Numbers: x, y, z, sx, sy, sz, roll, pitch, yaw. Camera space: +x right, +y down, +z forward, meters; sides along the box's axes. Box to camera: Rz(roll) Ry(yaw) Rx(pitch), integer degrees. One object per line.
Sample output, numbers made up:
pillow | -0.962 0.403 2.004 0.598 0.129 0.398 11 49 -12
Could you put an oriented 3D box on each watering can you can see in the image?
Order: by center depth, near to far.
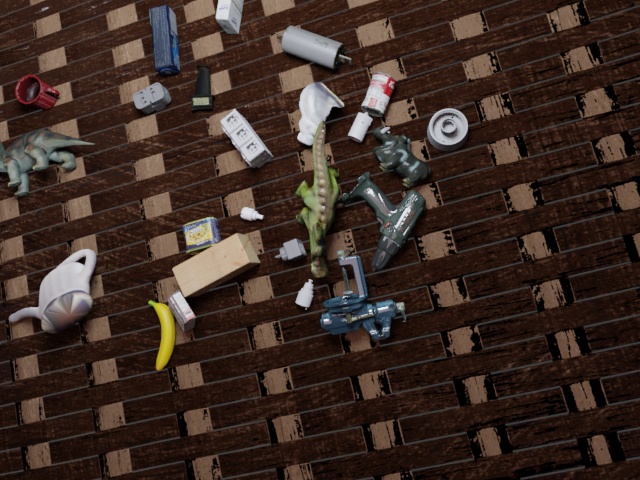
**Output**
watering can | -0.761 0.177 1.473 0.347 0.102 0.228 -43 44 5

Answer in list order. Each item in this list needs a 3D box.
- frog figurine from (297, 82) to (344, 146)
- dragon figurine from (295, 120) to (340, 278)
frog figurine | -0.021 -0.348 1.414 0.158 0.121 0.140 -46 44 12
dragon figurine | 0.004 -0.064 1.280 0.122 0.400 0.249 -4 43 -4
